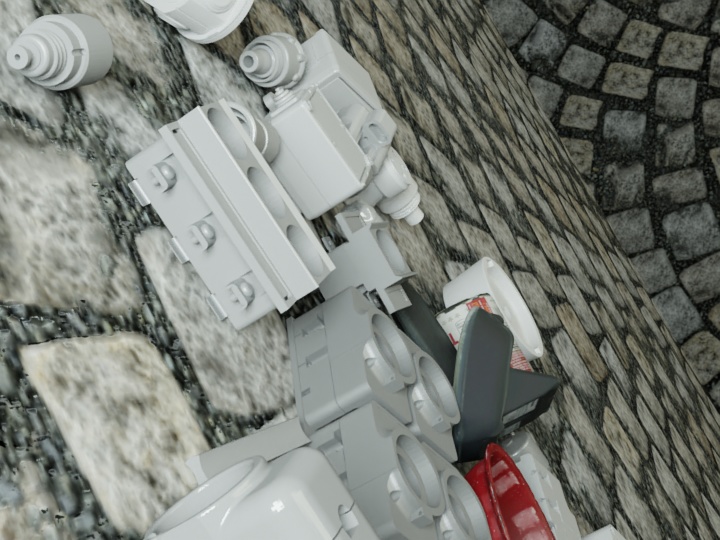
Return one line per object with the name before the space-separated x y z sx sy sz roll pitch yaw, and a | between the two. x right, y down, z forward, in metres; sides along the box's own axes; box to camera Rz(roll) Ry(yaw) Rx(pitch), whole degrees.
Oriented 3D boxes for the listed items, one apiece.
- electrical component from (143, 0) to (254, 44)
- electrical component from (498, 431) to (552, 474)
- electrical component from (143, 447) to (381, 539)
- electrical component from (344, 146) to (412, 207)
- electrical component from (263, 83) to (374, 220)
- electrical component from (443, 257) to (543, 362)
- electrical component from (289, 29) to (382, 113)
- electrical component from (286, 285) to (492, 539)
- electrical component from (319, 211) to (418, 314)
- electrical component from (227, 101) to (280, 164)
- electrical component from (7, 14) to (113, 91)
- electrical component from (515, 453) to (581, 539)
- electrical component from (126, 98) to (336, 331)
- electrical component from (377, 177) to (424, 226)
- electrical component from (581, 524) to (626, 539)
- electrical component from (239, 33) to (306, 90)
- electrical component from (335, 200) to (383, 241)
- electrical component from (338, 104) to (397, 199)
electrical component | -0.118 -0.212 0.790 0.051 0.080 0.080 23 39 -52
electrical component | 0.145 0.175 0.923 0.078 0.040 0.040 55 19 -11
electrical component | -0.047 0.115 0.434 0.059 0.095 0.053 57 18 -4
electrical component | 0.012 -0.079 0.954 0.045 0.055 0.045 50 20 -26
electrical component | -0.043 -0.095 0.826 0.096 0.061 0.061 54 19 -15
electrical component | 0.121 0.049 1.026 0.108 0.060 0.108 50 21 -26
electrical component | -0.032 -0.161 0.958 0.096 0.062 0.061 35 30 -51
electrical component | 0.018 0.109 0.666 0.105 0.060 0.186 44 24 -38
electrical component | 0.000 0.000 0.786 0.081 0.064 0.042 61 19 6
electrical component | -0.082 -0.092 0.756 0.044 0.044 0.065 61 14 7
electrical component | -0.165 -0.117 0.581 0.040 0.040 0.078 57 19 -5
electrical component | 0.137 0.201 0.846 0.056 0.050 0.089 44 24 -38
electrical component | -0.077 -0.031 0.635 0.121 0.063 0.078 57 18 -6
electrical component | 0.037 -0.069 1.021 0.062 0.043 0.043 49 21 -29
electrical component | 0.214 0.284 0.905 0.078 0.057 0.113 45 23 -36
electrical component | -0.077 -0.172 0.890 0.048 0.048 0.062 60 26 3
electrical component | 0.008 -0.028 0.898 0.061 0.035 0.035 48 21 -34
electrical component | -0.012 -0.097 0.899 0.058 0.078 0.057 50 41 -26
